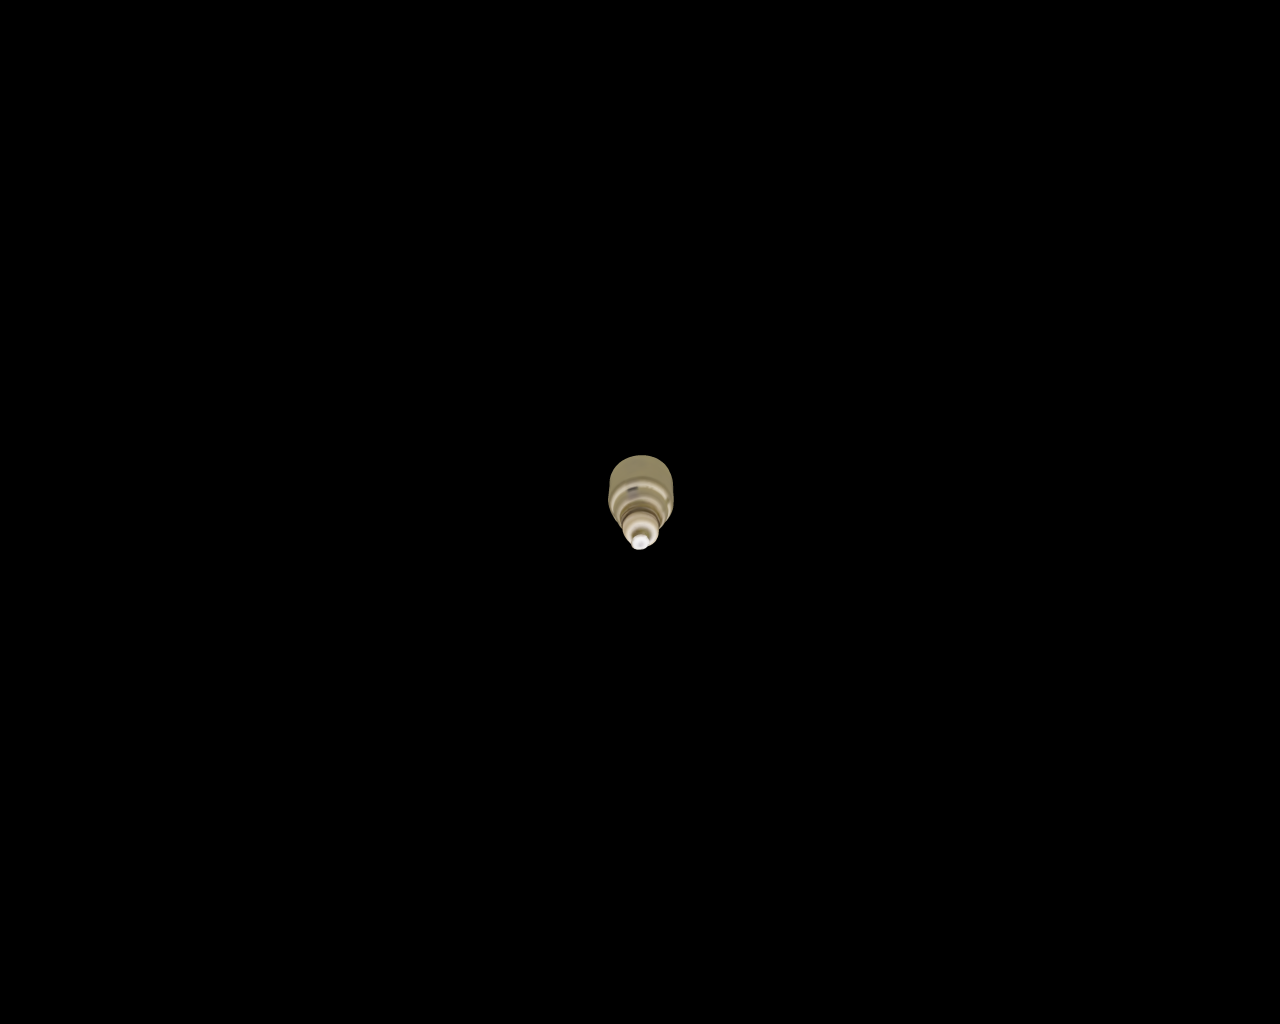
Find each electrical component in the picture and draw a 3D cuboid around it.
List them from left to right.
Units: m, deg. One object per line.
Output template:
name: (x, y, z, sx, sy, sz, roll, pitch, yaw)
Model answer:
electrical component: (0.001, -0.003, 0.650, 0.040, 0.040, 0.078, 0, 34, 0)
